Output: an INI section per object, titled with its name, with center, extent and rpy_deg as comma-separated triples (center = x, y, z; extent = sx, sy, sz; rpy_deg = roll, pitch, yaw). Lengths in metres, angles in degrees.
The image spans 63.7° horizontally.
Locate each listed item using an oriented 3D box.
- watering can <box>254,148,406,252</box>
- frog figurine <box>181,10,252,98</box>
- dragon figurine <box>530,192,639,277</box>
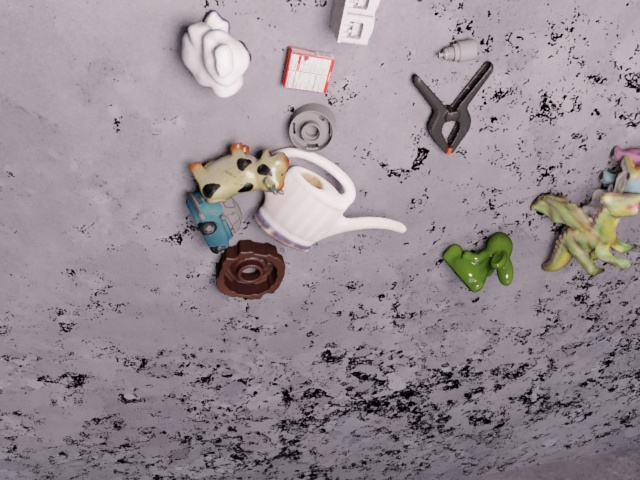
[watering can]
center = 0.004, -0.058, 1.154
extent = 0.346, 0.106, 0.221
rpy_deg = 35, 117, -13
[frog figurine]
center = -0.178, -0.304, 0.883
extent = 0.122, 0.163, 0.134
rpy_deg = -13, 133, 3
[dragon figurine]
center = 0.636, -0.027, 1.298
extent = 0.124, 0.406, 0.242
rpy_deg = -42, 94, -23
